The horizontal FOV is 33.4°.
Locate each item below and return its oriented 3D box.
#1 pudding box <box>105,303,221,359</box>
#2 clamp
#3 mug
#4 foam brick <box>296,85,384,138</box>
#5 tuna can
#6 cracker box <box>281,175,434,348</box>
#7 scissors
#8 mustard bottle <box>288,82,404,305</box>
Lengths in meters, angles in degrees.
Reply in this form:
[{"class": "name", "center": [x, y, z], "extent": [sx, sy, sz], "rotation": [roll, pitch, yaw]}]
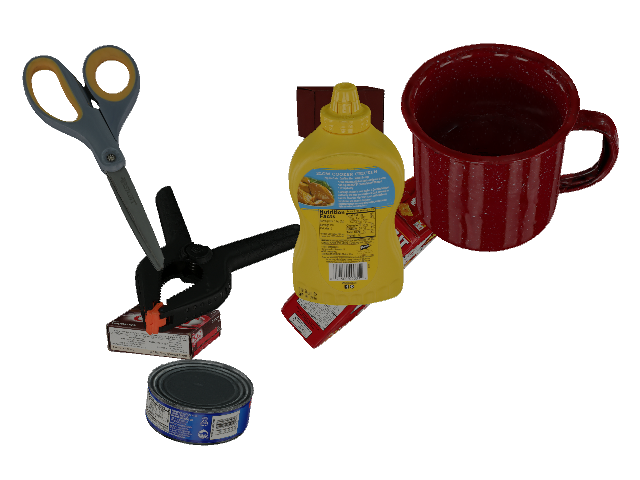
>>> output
[{"class": "pudding box", "center": [-0.188, 0.109, 1.290], "extent": [0.114, 0.039, 0.090], "rotation": [2, 14, 18]}, {"class": "clamp", "center": [-0.132, 0.017, 1.069], "extent": [0.165, 0.036, 0.209], "rotation": [20, 38, 16]}, {"class": "mug", "center": [0.105, -0.049, 0.590], "extent": [0.117, 0.093, 0.081], "rotation": [-2, -40, 5]}, {"class": "foam brick", "center": [0.020, -0.129, 1.083], "extent": [0.078, 0.051, 0.053], "rotation": [-3, 13, -19]}, {"class": "tuna can", "center": [-0.098, 0.131, 0.865], "extent": [0.086, 0.034, 0.086], "rotation": [8, 20, -3]}, {"class": "cracker box", "center": [0.065, 0.016, 1.277], "extent": [0.214, 0.072, 0.163], "rotation": [-49, -9, 34]}, {"class": "scissors", "center": [-0.145, -0.075, 0.802], "extent": [0.096, 0.202, 0.016], "rotation": [-36, -17, -22]}, {"class": "mustard bottle", "center": [0.022, -0.039, 0.890], "extent": [0.096, 0.192, 0.058], "rotation": [-1, 30, 2]}]
